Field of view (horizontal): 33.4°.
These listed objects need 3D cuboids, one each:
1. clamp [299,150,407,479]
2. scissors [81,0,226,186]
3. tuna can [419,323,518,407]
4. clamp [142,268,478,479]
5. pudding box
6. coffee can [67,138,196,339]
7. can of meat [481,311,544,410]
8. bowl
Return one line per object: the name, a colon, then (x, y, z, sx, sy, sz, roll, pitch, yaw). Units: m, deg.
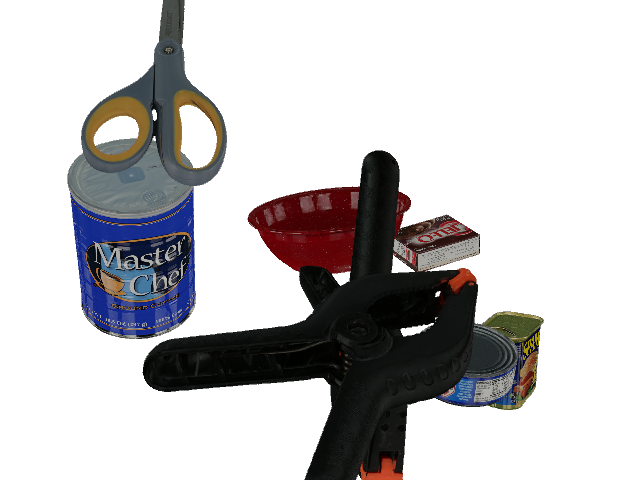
clamp: (0.030, 0.056, 0.716, 0.036, 0.210, 0.165, 4, -40, -18)
scissors: (-0.115, -0.110, 0.684, 0.096, 0.202, 0.016, -12, -36, -14)
tuna can: (0.123, 0.105, 0.908, 0.086, 0.034, 0.086, 3, 26, -2)
clamp: (0.018, 0.062, 0.492, 0.171, 0.039, 0.120, -21, 48, -27)
pudding box: (0.169, 0.004, 1.601, 0.113, 0.039, 0.090, -18, 27, -20)
coffee can: (-0.158, -0.001, 0.912, 0.103, 0.140, 0.103, 3, 40, -2)
can of meat: (0.210, 0.133, 1.191, 0.058, 0.084, 0.101, 7, 13, 25)
bowl: (0.012, -0.007, 1.051, 0.162, 0.055, 0.162, -6, 16, 2)
